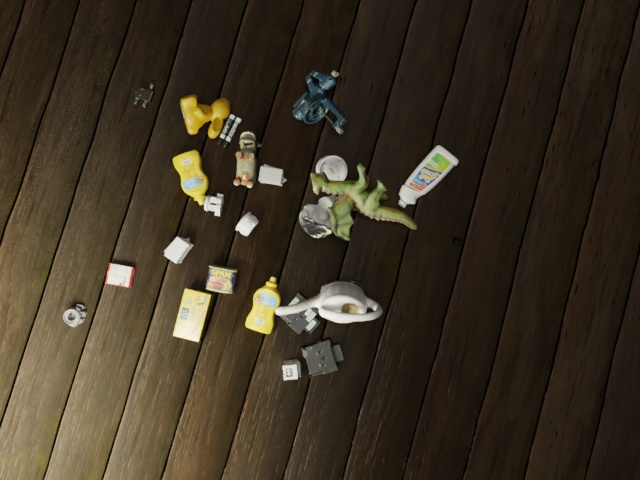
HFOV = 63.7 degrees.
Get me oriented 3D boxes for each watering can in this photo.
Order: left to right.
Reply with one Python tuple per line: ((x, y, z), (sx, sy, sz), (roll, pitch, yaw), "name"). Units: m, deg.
((0.033, 0.208, 1.720), (0.348, 0.227, 0.103), (4, 106, 1), "watering can")

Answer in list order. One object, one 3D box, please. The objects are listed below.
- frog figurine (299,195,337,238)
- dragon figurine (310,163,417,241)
((0.006, -0.091, 1.815), (0.138, 0.120, 0.163), (18, 51, 10), "frog figurine")
((0.134, -0.104, 1.772), (0.408, 0.122, 0.244), (44, 82, -8), "dragon figurine")
